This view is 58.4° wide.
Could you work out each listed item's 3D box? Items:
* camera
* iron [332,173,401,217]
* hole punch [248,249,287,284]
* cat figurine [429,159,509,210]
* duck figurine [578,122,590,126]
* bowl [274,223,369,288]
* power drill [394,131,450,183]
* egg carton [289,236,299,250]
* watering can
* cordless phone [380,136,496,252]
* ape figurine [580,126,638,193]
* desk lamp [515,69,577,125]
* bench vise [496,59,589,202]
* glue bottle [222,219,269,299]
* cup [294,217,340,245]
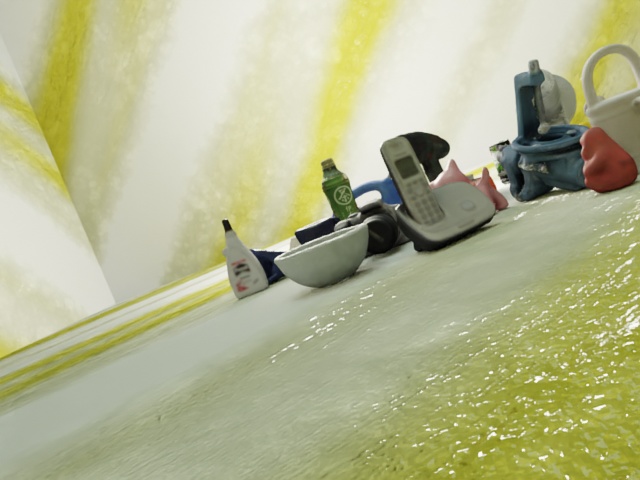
[{"bbox_3d":[0.092,-0.019,1.068,0.143,0.101,0.137,-21,4,13],"label":"camera"},{"bbox_3d":[0.116,-0.085,1.550,0.258,0.141,0.119,-20,4,17],"label":"iron"},{"bbox_3d":[-0.116,0.051,1.324,0.101,0.091,0.108,-24,5,-28],"label":"hole punch"},{"bbox_3d":[0.264,-0.095,1.051,0.067,0.118,0.127,-25,5,-39],"label":"cat figurine"},{"bbox_3d":[0.551,-0.200,1.180,0.077,0.086,0.105,-18,5,40],"label":"duck figurine"},{"bbox_3d":[0.012,0.035,0.956,0.167,0.075,0.167,-21,4,2],"label":"bowl"},{"bbox_3d":[0.268,-0.170,1.395,0.075,0.208,0.230,-18,5,36],"label":"power drill"},{"bbox_3d":[-0.009,0.004,1.542,0.107,0.069,0.150,-25,5,-43],"label":"egg carton"},{"bbox_3d":[0.456,-0.199,0.874,0.101,0.194,0.172,-23,4,-17],"label":"watering can"},{"bbox_3d":[0.178,-0.086,0.898,0.148,0.185,0.094,-23,4,-23],"label":"cordless phone"},{"bbox_3d":[0.394,-0.114,0.801,0.078,0.092,0.076,-23,4,-22],"label":"ape figurine"},{"bbox_3d":[0.455,-0.226,1.117,0.117,0.213,0.204,-20,4,23],"label":"desk lamp"},{"bbox_3d":[0.348,-0.176,0.960,0.122,0.220,0.206,-24,5,-33],"label":"bench vise"},{"bbox_3d":[-0.175,0.036,1.235,0.078,0.173,0.037,-21,4,4],"label":"glue bottle"},{"bbox_3d":[0.011,0.004,1.235,0.118,0.095,0.091,-25,5,-40],"label":"cup"}]
